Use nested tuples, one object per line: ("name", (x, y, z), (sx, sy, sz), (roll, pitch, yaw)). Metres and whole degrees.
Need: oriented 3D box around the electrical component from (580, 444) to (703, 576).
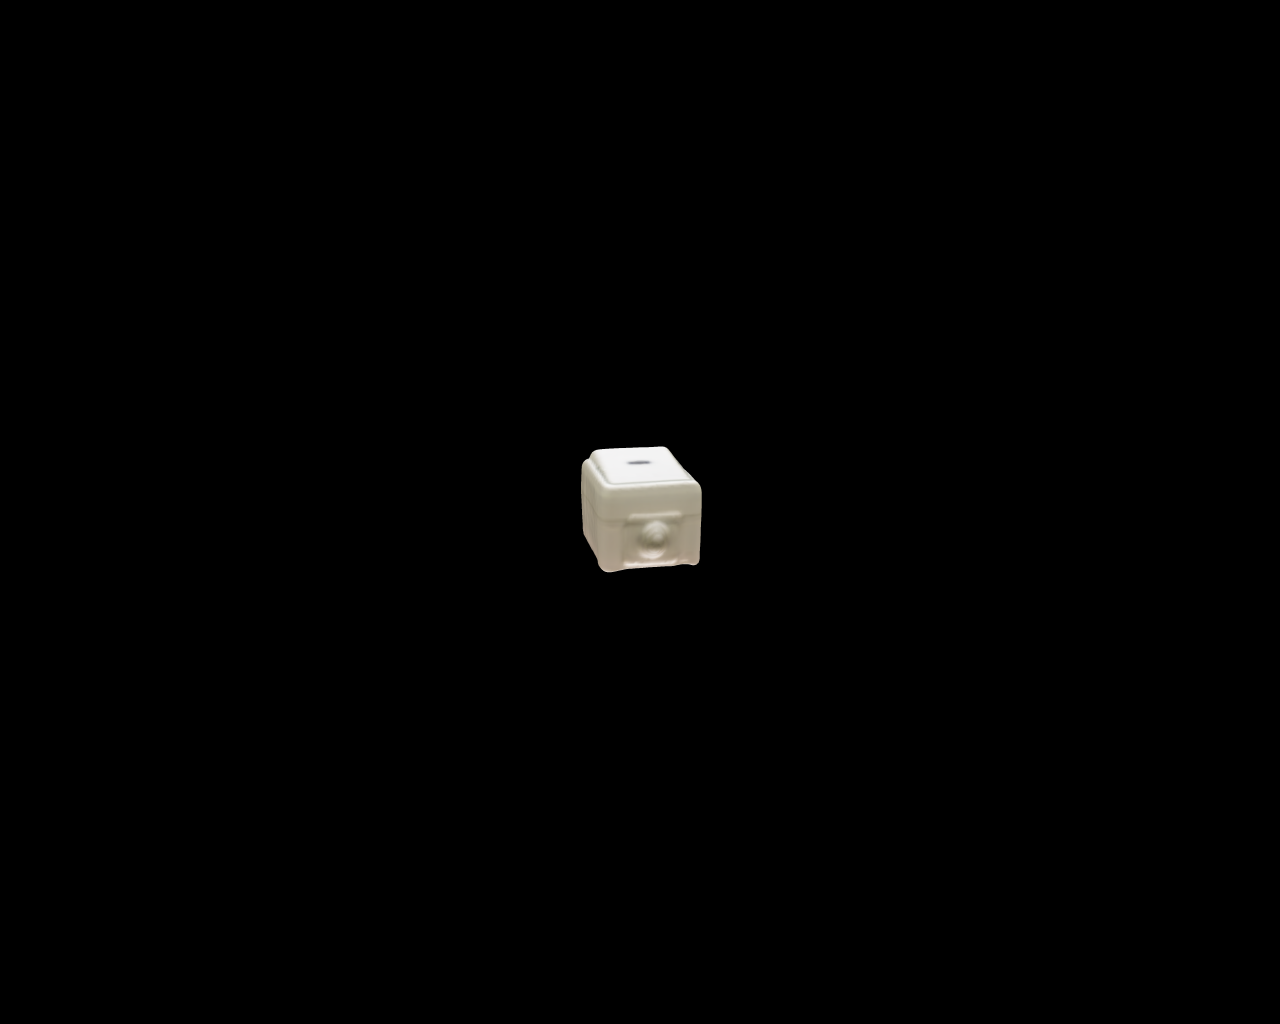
("electrical component", (0.001, -0.003, 0.650), (0.062, 0.061, 0.096), (-3, 16, -11))
